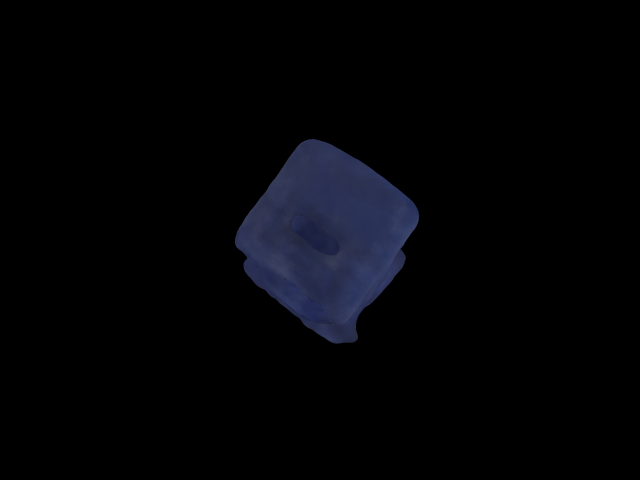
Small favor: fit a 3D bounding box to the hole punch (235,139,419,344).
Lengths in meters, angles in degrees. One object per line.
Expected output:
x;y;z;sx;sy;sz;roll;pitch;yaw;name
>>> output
0.004;0.001;0.400;0.108;0.091;0.101;36;66;19;hole punch
